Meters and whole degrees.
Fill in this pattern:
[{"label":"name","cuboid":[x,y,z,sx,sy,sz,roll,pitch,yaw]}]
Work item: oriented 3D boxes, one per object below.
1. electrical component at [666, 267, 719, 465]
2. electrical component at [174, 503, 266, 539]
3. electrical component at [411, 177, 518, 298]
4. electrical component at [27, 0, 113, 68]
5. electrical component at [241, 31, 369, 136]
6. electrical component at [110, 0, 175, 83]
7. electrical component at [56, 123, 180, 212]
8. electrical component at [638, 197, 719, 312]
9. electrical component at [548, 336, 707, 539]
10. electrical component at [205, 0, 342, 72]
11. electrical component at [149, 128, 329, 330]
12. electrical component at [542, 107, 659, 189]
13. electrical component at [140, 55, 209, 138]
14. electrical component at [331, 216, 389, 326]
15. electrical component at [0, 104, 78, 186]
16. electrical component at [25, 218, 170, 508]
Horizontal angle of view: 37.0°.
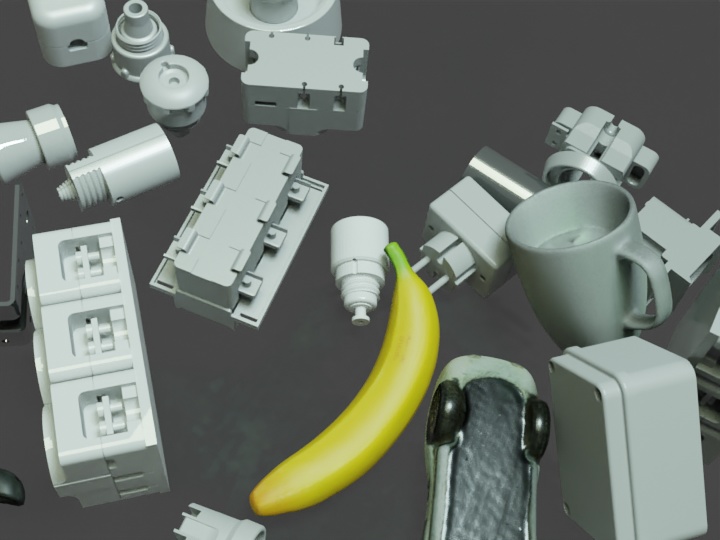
[{"label":"electrical component","cuboid":[0.232,0.049,0.660,0.062,0.150,0.089,26,63,10]},{"label":"electrical component","cuboid":[-0.085,0.162,0.637,0.046,0.040,0.040,19,62,12]},{"label":"electrical component","cuboid":[0.067,-0.012,0.738,0.077,0.047,0.065,-37,71,-21]},{"label":"electrical component","cuboid":[-0.225,-0.211,0.816,0.054,0.059,0.095,-15,64,-12]},{"label":"electrical component","cuboid":[-0.041,-0.136,0.792,0.089,0.055,0.050,4,62,-3]},{"label":"electrical component","cuboid":[-0.163,-0.173,0.798,0.048,0.062,0.048,2,61,-4]},{"label":"electrical component","cuboid":[-0.172,-0.068,0.751,0.081,0.043,0.043,-25,66,-17]},{"label":"electrical component","cuboid":[0.214,-0.014,0.755,0.064,0.042,0.081,41,65,18]},{"label":"electrical component","cuboid":[0.158,0.104,0.641,0.057,0.078,0.113,-11,103,-14]},{"label":"electrical component","cuboid":[-0.066,-0.210,0.827,0.108,0.060,0.108,2,62,-3]},{"label":"electrical component","cuboid":[-0.080,-0.030,0.728,0.079,0.063,0.121,21,62,7]},{"label":"electrical component","cuboid":[0.167,-0.075,0.776,0.078,0.058,0.057,30,61,11]},{"label":"electrical component","cuboid":[-0.132,-0.120,0.772,0.048,0.062,0.048,2,61,-4]},{"label":"electrical component","cuboid":[0.000,0.000,0.731,0.040,0.040,0.078,1,62,-4]},{"label":"electrical component","cuboid":[-0.233,-0.089,0.757,0.055,0.045,0.045,-22,66,-16]},{"label":"electrical component","cuboid":[-0.162,0.058,0.658,0.062,0.089,0.150,-10,63,-10]}]
